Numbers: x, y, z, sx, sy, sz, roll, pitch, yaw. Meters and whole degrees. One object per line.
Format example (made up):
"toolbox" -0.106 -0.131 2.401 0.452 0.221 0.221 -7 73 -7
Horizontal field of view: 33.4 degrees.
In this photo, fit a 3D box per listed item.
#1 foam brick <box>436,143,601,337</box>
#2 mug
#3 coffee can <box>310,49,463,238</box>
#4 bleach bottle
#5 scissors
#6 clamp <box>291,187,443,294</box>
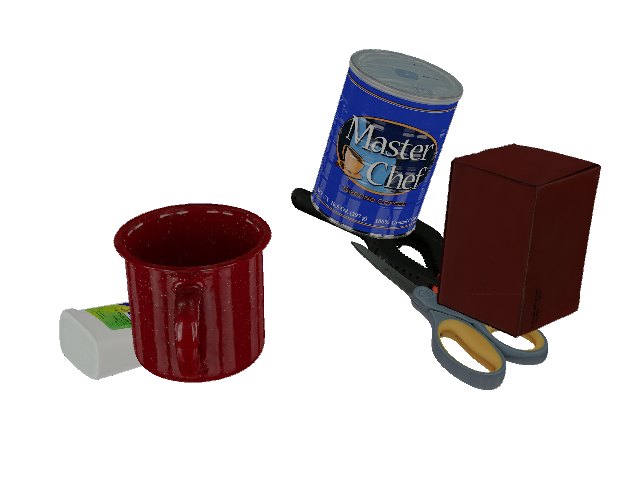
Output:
"foam brick" 0.094 -0.002 0.515 0.052 0.078 0.051 -16 29 -41
"mug" -0.074 0.038 0.639 0.093 0.081 0.117 -2 26 -4
"coffee can" 0.058 -0.087 0.961 0.102 0.140 0.103 13 28 -7
"bleach bottle" -0.192 0.104 1.341 0.250 0.068 0.103 -13 29 -38
"scissors" 0.101 0.048 0.824 0.096 0.016 0.202 -4 31 -19
"clamp" 0.073 -0.010 1.241 0.164 0.210 0.036 -13 -39 -27
